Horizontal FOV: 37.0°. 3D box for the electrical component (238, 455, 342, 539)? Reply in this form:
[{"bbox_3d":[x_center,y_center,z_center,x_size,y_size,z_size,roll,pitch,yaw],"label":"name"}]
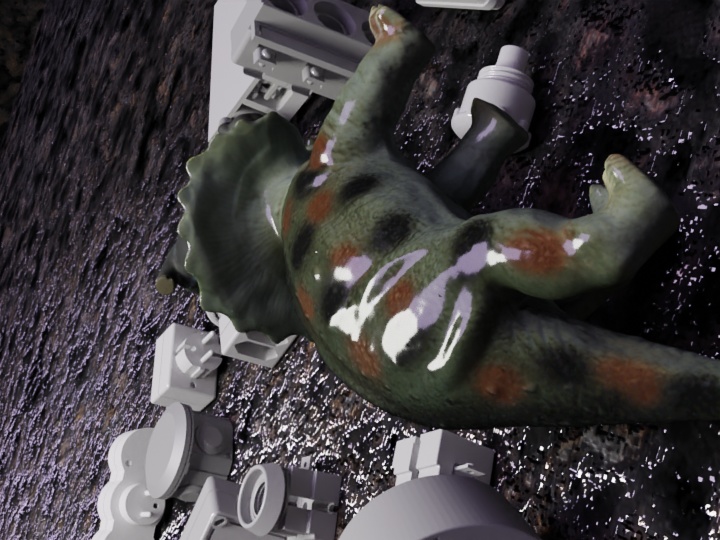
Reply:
[{"bbox_3d":[-0.048,0.155,0.716,0.048,0.055,0.066,-25,52,55],"label":"electrical component"}]

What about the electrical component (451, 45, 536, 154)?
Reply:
[{"bbox_3d":[0.085,-0.103,0.643,0.048,0.048,0.062,-7,61,60],"label":"electrical component"}]

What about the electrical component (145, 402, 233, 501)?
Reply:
[{"bbox_3d":[-0.144,0.154,0.899,0.080,0.051,0.080,-40,41,46],"label":"electrical component"}]

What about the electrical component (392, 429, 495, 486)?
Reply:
[{"bbox_3d":[0.042,0.122,0.583,0.066,0.048,0.055,-29,42,53],"label":"electrical component"}]

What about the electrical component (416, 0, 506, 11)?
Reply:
[{"bbox_3d":[0.069,-0.239,0.740,0.109,0.056,0.108,32,102,62],"label":"electrical component"}]

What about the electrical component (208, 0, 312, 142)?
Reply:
[{"bbox_3d":[-0.090,-0.210,1.012,0.105,0.060,0.186,-44,38,42],"label":"electrical component"}]

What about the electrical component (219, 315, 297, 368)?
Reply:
[{"bbox_3d":[-0.079,0.025,0.861,0.065,0.047,0.076,-53,32,32],"label":"electrical component"}]

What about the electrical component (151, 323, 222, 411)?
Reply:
[{"bbox_3d":[-0.147,0.080,0.955,0.077,0.047,0.065,-41,40,45],"label":"electrical component"}]

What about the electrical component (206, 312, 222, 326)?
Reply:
[{"bbox_3d":[-0.110,0.030,0.913,0.062,0.043,0.043,-123,56,-71],"label":"electrical component"}]

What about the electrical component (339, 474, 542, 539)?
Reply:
[{"bbox_3d":[0.037,0.149,0.512,0.108,0.108,0.060,-64,22,15],"label":"electrical component"}]

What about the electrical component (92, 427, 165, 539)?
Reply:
[{"bbox_3d":[-0.200,0.210,0.966,0.074,0.052,0.138,-21,56,56],"label":"electrical component"}]

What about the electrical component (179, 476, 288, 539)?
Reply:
[{"bbox_3d":[-0.096,0.203,0.764,0.096,0.062,0.061,-65,19,13],"label":"electrical component"}]

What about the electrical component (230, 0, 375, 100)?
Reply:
[{"bbox_3d":[-0.032,-0.169,0.814,0.063,0.121,0.078,-51,34,40],"label":"electrical component"}]
